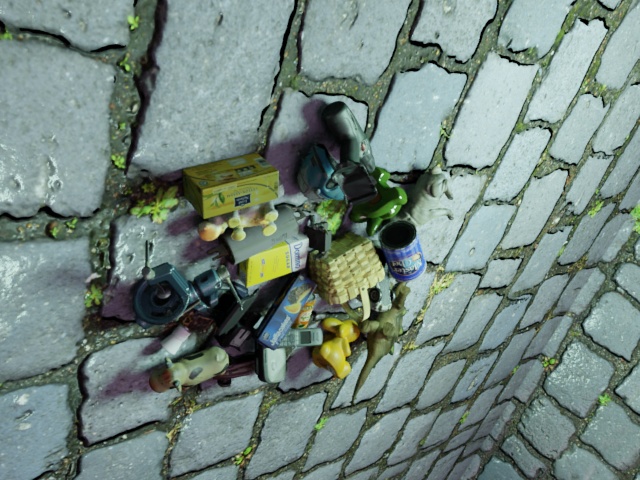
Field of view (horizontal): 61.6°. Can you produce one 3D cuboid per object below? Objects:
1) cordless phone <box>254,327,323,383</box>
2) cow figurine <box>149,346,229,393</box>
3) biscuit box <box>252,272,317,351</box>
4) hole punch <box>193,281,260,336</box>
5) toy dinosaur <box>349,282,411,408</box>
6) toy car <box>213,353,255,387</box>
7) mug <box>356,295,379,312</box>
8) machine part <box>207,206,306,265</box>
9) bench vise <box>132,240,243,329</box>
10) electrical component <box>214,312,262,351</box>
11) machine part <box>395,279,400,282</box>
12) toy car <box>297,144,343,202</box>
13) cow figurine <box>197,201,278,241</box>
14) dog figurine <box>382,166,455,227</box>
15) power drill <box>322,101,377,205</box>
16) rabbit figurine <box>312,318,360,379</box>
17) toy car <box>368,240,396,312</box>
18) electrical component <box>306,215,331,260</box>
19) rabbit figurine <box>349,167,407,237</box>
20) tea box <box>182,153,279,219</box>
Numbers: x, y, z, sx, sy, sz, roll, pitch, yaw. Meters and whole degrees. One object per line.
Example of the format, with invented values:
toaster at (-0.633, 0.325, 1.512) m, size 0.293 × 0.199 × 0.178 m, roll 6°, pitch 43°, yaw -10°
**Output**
cordless phone at (-0.080, 0.300, 1.431) m, size 0.184 × 0.089 × 0.146 m, roll 0°, pitch 83°, yaw -19°
cow figurine at (-0.311, 0.313, 1.287) m, size 0.195 × 0.085 × 0.127 m, roll -16°, pitch 162°, yaw -30°
biscuit box at (-0.090, 0.179, 1.360) m, size 0.059 × 0.063 × 0.202 m, roll 37°, pitch 74°, yaw -17°
hole punch at (-0.224, 0.154, 1.276) m, size 0.142 × 0.092 × 0.115 m, roll -55°, pitch 169°, yaw 5°
toy dinosaur at (0.197, 0.294, 1.678) m, size 0.471 × 0.105 × 0.198 m, roll -56°, pitch 150°, yaw -19°
toy car at (-0.196, 0.345, 1.470) m, size 0.202 × 0.053 × 0.089 m, roll -9°, pitch 130°, yaw -38°
mug at (0.153, 0.166, 1.585) m, size 0.081 × 0.107 × 0.109 m, roll -42°, pitch 138°, yaw -4°
machine part at (-0.137, -0.012, 1.207) m, size 0.243 × 0.079 × 0.079 m, roll -25°, pitch 136°, yaw -23°
bench vise at (-0.296, 0.100, 1.112) m, size 0.224 × 0.129 × 0.240 m, roll -18°, pitch 154°, yaw -4°
electrical component at (-0.203, 0.221, 1.363) m, size 0.074 × 0.048 × 0.119 m, roll 25°, pitch 103°, yaw -49°
machine part at (0.223, 0.061, 1.544) m, size 0.039 × 0.139 × 0.084 m, roll 1°, pitch 128°, yaw -10°
toy car at (0.001, -0.138, 1.221) m, size 0.103 × 0.109 × 0.161 m, roll -27°, pitch 155°, yaw 15°
cow figurine at (-0.179, -0.052, 1.141) m, size 0.167 × 0.098 × 0.068 m, roll -9°, pitch 136°, yaw -12°
dog figurine at (0.255, -0.102, 1.470) m, size 0.191 × 0.121 × 0.172 m, roll -18°, pitch 108°, yaw -10°
power drill at (0.080, -0.176, 1.180) m, size 0.086 × 0.207 × 0.231 m, roll -14°, pitch 136°, yaw 22°
rabbit figurine at (0.052, 0.303, 1.629) m, size 0.173 × 0.122 × 0.162 m, roll -43°, pitch 133°, yaw -26°
toy car at (0.166, 0.100, 1.504) m, size 0.073 × 0.056 × 0.201 m, roll 9°, pitch 73°, yaw -43°
electrical component at (-0.003, -0.003, 1.318) m, size 0.045 × 0.078 × 0.102 m, roll -25°, pitch 129°, yaw -52°
rabbit figurine at (0.159, -0.085, 1.384) m, size 0.159 × 0.121 × 0.170 m, roll -51°, pitch 155°, yaw 10°
tea box at (-0.177, -0.111, 1.076) m, size 0.170 × 0.098 × 0.068 m, roll -18°, pitch 131°, yaw -28°
